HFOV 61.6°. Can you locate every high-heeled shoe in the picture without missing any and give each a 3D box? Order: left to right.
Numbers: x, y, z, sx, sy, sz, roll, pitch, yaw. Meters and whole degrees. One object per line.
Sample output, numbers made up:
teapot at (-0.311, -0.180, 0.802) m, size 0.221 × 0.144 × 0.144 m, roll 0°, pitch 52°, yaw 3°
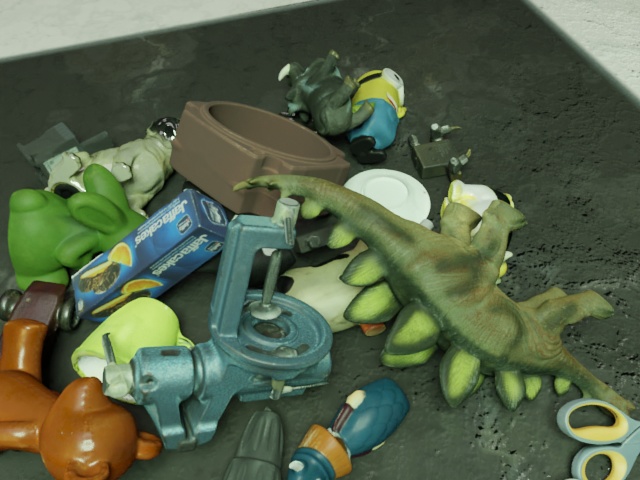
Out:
high-heeled shoe at (-0.098, -0.039, 0.694) m, size 0.145 × 0.086 × 0.249 m, roll -11°, pitch 46°, yaw 11°

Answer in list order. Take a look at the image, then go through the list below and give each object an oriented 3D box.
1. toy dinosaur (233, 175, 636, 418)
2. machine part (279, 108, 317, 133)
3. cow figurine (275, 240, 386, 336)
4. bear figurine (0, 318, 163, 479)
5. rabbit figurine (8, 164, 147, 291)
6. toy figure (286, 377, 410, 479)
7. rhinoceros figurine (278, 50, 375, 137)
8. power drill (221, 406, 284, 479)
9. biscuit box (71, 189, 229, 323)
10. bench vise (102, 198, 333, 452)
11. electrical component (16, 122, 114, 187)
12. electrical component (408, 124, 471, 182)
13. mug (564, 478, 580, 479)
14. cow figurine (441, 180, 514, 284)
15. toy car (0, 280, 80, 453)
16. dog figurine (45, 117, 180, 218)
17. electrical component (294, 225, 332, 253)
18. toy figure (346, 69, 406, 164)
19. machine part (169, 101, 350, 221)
toy dinosaur at (0.133, 0.050, 0.559) m, size 0.471 × 0.105 × 0.198 m, roll 39°, pitch 76°, yaw 0°
machine part at (-0.029, -0.215, 0.887) m, size 0.084 × 0.039 × 0.139 m, roll 3°, pitch 53°, yaw 11°
cow figurine at (0.034, 0.050, 0.646) m, size 0.195 × 0.085 × 0.127 m, roll -17°, pitch 54°, yaw -5°
bear figurine at (-0.246, 0.147, 0.485) m, size 0.196 × 0.120 × 0.131 m, roll 0°, pitch 91°, yaw 24°
rabbit figurine at (-0.290, -0.018, 0.685) m, size 0.170 × 0.159 × 0.121 m, roll 5°, pitch 40°, yaw -13°
toy figure at (0.024, 0.201, 0.537) m, size 0.154 × 0.057 × 0.064 m, roll -32°, pitch 80°, yaw -25°
rhinoceros figurine at (0.003, -0.215, 0.798) m, size 0.112 × 0.073 × 0.190 m, roll -41°, pitch 43°, yaw 12°
power drill at (-0.139, 0.267, 0.487) m, size 0.207 × 0.086 × 0.232 m, roll 3°, pitch 54°, yaw -5°
biscuit box at (-0.196, 0.023, 0.623) m, size 0.203 × 0.062 × 0.059 m, roll -35°, pitch 57°, yaw 18°
bench vise at (-0.078, 0.072, 0.490) m, size 0.223 × 0.240 × 0.129 m, roll 7°, pitch 25°, yaw -20°
electrical component at (-0.381, -0.135, 0.814) m, size 0.119 × 0.074 × 0.048 m, roll -38°, pitch 60°, yaw -20°
electrical component at (0.180, -0.131, 0.806) m, size 0.078 × 0.045 × 0.102 m, roll -5°, pitch 51°, yaw -3°
mug at (0.213, 0.259, 0.471) m, size 0.107 × 0.080 × 0.109 m, roll 20°, pitch 58°, yaw 29°
cow figurine at (0.209, 0.001, 0.688) m, size 0.098 × 0.068 × 0.167 m, roll 6°, pitch 52°, yaw 0°
toy car at (-0.340, 0.140, 0.605) m, size 0.089 × 0.053 × 0.202 m, roll 6°, pitch 56°, yaw 1°
dog figurine at (-0.287, -0.113, 0.791) m, size 0.172 × 0.121 × 0.191 m, roll 9°, pitch 38°, yaw 5°
electrical component at (-0.001, -0.002, 0.688) m, size 0.063 × 0.094 × 0.021 m, roll -19°, pitch 93°, yaw -12°
toy figure at (0.082, -0.199, 0.843) m, size 0.089 × 0.082 × 0.180 m, roll 8°, pitch 55°, yaw 16°
machine part at (-0.077, -0.110, 0.715) m, size 0.202 × 0.087 × 0.201 m, roll 33°, pitch 26°, yaw 27°
